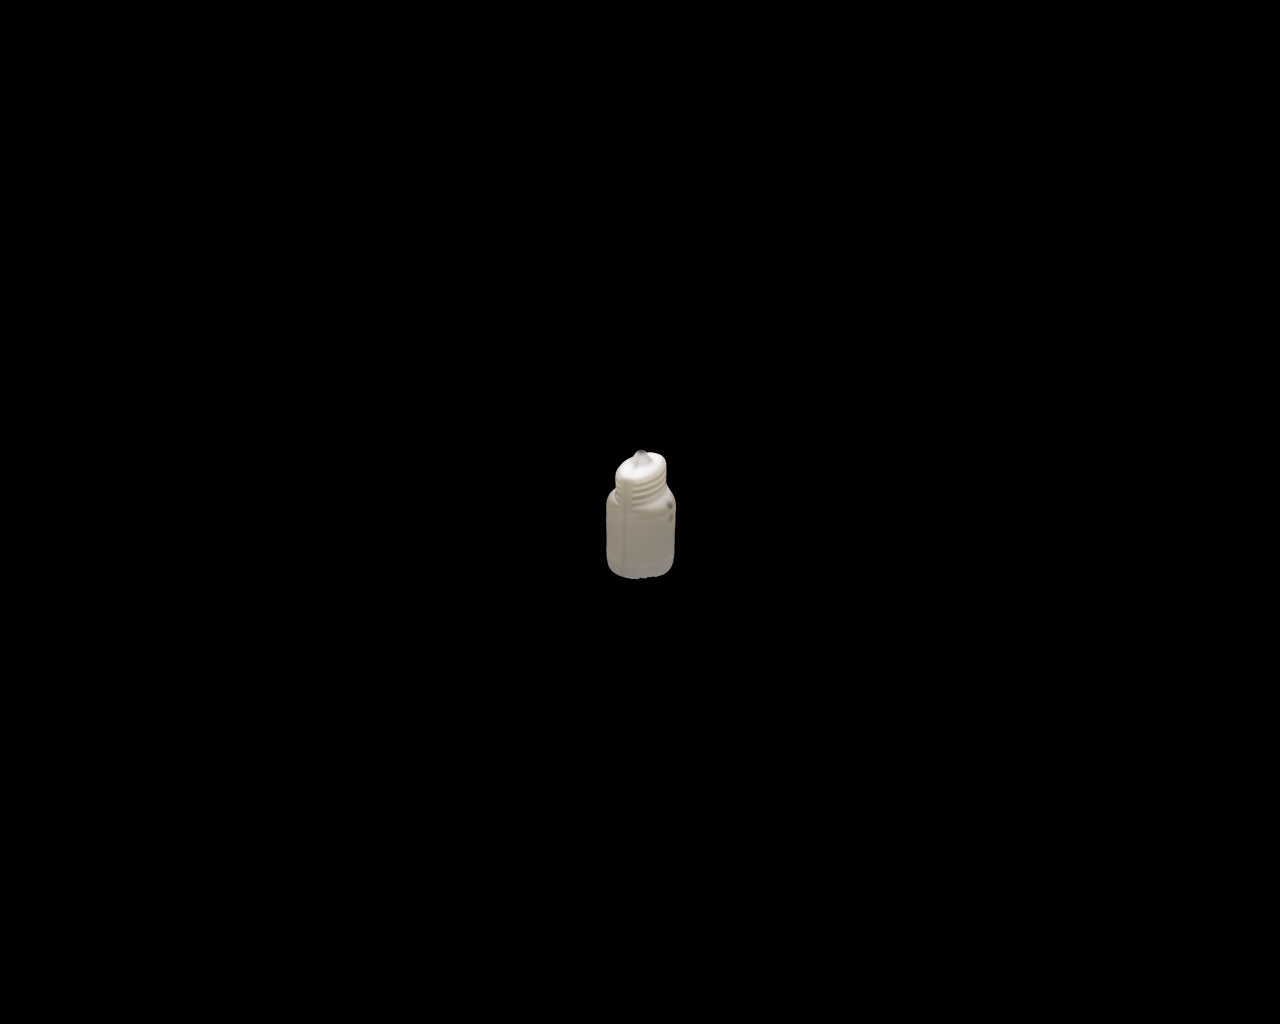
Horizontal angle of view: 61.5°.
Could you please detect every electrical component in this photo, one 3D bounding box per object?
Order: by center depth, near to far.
[{"bbox_3d":[0.001,-0.003,0.650,0.043,0.080,0.043,0,29,0],"label":"electrical component"}]
